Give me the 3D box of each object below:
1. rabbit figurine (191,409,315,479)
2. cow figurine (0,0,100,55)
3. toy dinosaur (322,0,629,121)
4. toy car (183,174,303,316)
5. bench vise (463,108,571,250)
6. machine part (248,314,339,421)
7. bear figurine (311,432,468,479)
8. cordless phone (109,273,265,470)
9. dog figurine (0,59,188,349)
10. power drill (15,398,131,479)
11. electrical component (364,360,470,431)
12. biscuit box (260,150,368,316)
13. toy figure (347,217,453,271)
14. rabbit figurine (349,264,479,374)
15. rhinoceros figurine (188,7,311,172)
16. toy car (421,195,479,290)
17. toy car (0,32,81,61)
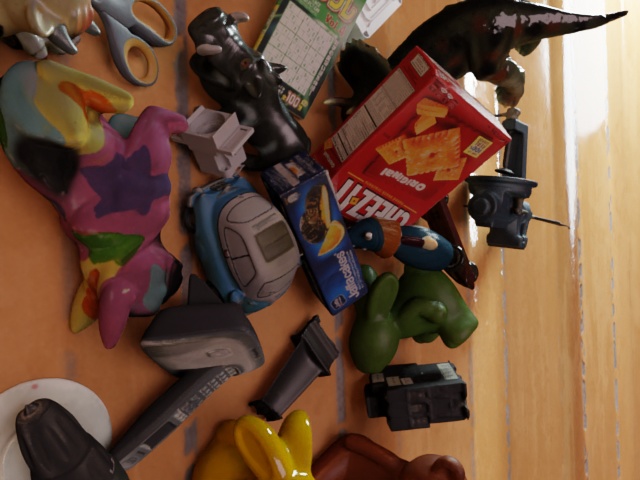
[{"bbox_3d":[-0.048,0.258,0.555,0.122,0.173,0.162,10,86,-37],"label":"rabbit figurine"},{"bbox_3d":[-0.253,-0.178,0.388,0.085,0.195,0.127,-97,163,-56],"label":"cow figurine"},{"bbox_3d":[0.180,-0.243,0.698,0.192,0.405,0.131,24,41,-58],"label":"toy dinosaur"},{"bbox_3d":[-0.073,0.006,0.588,0.109,0.103,0.161,-30,110,-39],"label":"toy car"},{"bbox_3d":[0.335,-0.105,0.942,0.223,0.129,0.240,4,94,-40],"label":"bench vise"},{"bbox_3d":[-0.029,0.164,0.664,0.139,0.039,0.084,-44,122,-35],"label":"machine part"},{"bbox_3d":[0.087,0.313,0.656,0.132,0.196,0.120,-43,119,-33],"label":"bear figurine"},{"bbox_3d":[-0.144,0.137,0.510,0.184,0.089,0.146,-46,161,-19],"label":"cordless phone"},{"bbox_3d":[-0.201,-0.021,0.470,0.191,0.109,0.219,15,81,-48],"label":"dog figurine"},{"bbox_3d":[-0.241,0.266,0.431,0.207,0.086,0.231,-50,134,-35],"label":"power drill"},{"bbox_3d":[0.128,0.211,0.739,0.115,0.134,0.058,-20,102,-85],"label":"electrical component"},{"bbox_3d":[-0.001,-0.002,0.633,0.059,0.063,0.202,-32,130,-11],"label":"biscuit box"},{"bbox_3d":[0.100,0.003,0.700,0.154,0.064,0.058,16,39,-23],"label":"toy figure"},{"bbox_3d":[0.110,0.108,0.743,0.170,0.121,0.159,-33,108,-21],"label":"rabbit figurine"},{"bbox_3d":[-0.079,-0.154,0.582,0.073,0.112,0.190,-54,129,-26],"label":"rhinoceros figurine"},{"bbox_3d":[0.181,-0.017,0.803,0.089,0.053,0.202,36,35,-57],"label":"toy car"},{"bbox_3d":[-0.281,-0.242,0.440,0.201,0.056,0.073,50,58,-28],"label":"toy car"}]
